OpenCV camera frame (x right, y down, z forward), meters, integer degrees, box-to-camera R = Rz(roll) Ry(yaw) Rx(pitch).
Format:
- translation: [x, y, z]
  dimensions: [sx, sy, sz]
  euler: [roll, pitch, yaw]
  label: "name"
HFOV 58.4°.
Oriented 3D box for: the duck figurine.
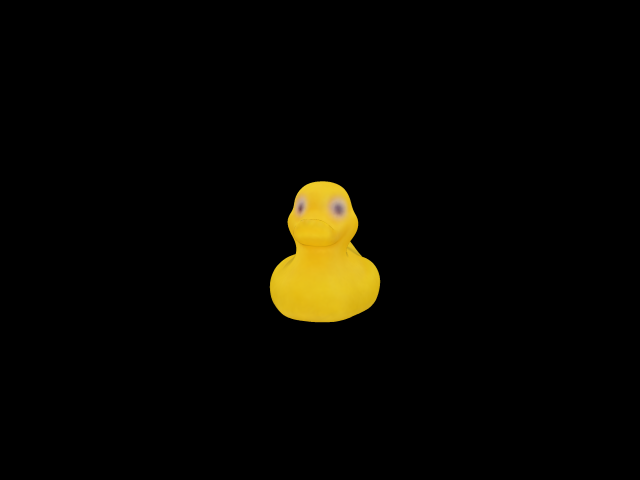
- translation: [0.004, 0.001, 0.400]
  dimensions: [0.077, 0.086, 0.105]
  euler: [2, 12, 12]
  label: "duck figurine"
